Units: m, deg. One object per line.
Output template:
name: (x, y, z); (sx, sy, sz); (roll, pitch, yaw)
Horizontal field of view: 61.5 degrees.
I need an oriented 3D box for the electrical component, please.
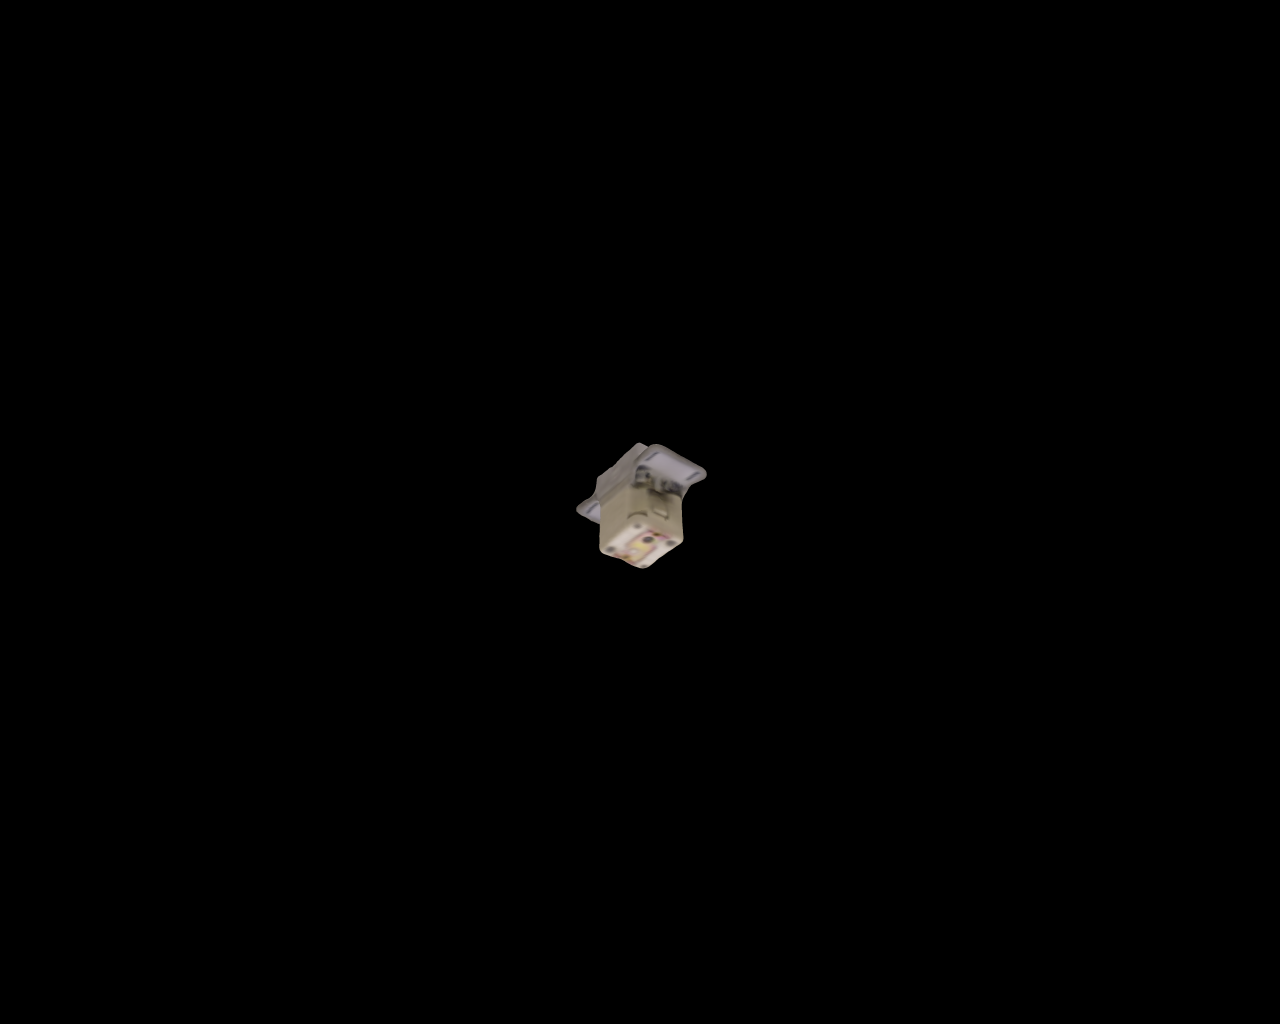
electrical component: (0.001, -0.003, 0.650); (0.042, 0.064, 0.081); (25, -44, -28)
